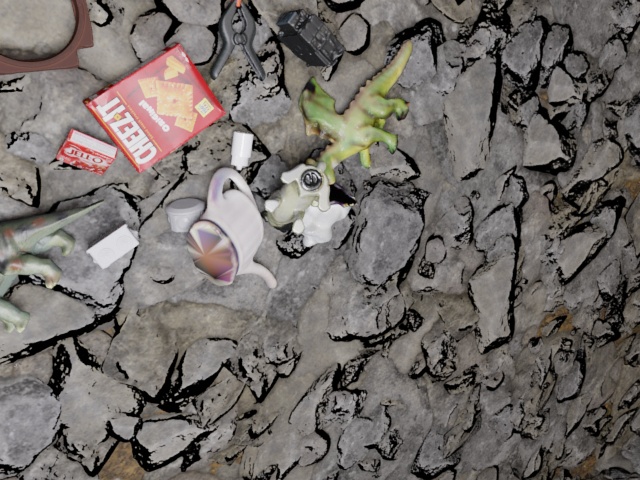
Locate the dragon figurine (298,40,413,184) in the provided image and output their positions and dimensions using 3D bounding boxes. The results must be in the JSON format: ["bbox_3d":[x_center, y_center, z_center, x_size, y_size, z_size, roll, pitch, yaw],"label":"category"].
[{"bbox_3d":[0.071,-0.309,1.214,0.242,0.122,0.411,14,88,-24],"label":"dragon figurine"}]

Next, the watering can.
[{"bbox_3d":[-0.177,0.017,1.124,0.229,0.104,0.341,-59,139,-53],"label":"watering can"}]

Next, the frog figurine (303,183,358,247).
[{"bbox_3d":[0.004,-0.063,1.258,0.138,0.124,0.156,-18,150,-33],"label":"frog figurine"}]
